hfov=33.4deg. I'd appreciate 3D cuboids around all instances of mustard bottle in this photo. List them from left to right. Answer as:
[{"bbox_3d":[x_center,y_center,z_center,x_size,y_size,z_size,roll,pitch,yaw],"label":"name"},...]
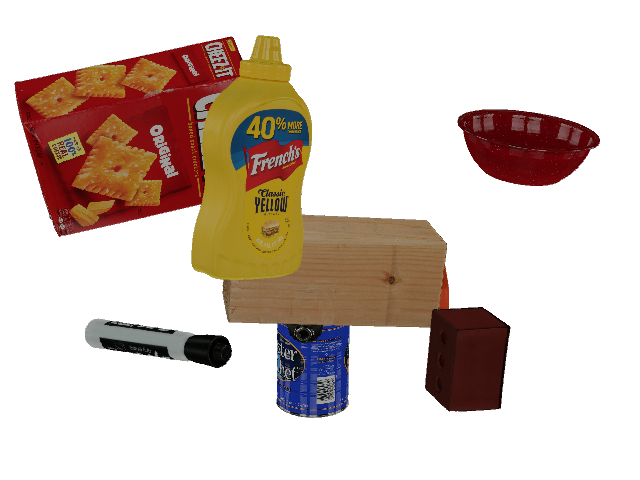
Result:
[{"bbox_3d":[-0.051,-0.067,0.856,0.096,0.192,0.058,-3,14,-40],"label":"mustard bottle"}]

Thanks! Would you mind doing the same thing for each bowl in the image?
[{"bbox_3d":[0.234,-0.103,1.223,0.162,0.055,0.162,5,22,-2],"label":"bowl"}]

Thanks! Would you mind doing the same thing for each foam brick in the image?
[{"bbox_3d":[0.126,0.102,0.925,0.051,0.078,0.053,-3,17,-20],"label":"foam brick"}]

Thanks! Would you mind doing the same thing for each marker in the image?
[{"bbox_3d":[-0.099,0.062,0.650,0.121,0.020,0.020,3,2,41],"label":"marker"}]

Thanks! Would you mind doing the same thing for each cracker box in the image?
[{"bbox_3d":[-0.175,-0.098,1.054,0.213,0.072,0.164,-13,-39,-11],"label":"cracker box"}]

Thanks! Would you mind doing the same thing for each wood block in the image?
[{"bbox_3d":[0.010,0.029,1.058,0.206,0.091,0.090,3,16,-10],"label":"wood block"}]

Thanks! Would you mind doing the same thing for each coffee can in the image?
[{"bbox_3d":[-0.010,0.160,1.481,0.103,0.140,0.103,1,17,0],"label":"coffee can"}]

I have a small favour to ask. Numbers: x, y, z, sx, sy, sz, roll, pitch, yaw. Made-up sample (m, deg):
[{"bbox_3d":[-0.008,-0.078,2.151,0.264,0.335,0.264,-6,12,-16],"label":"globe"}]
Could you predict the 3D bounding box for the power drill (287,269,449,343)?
[{"bbox_3d":[0.054,0.061,1.241,0.187,0.057,0.184,0,28,3],"label":"power drill"}]
